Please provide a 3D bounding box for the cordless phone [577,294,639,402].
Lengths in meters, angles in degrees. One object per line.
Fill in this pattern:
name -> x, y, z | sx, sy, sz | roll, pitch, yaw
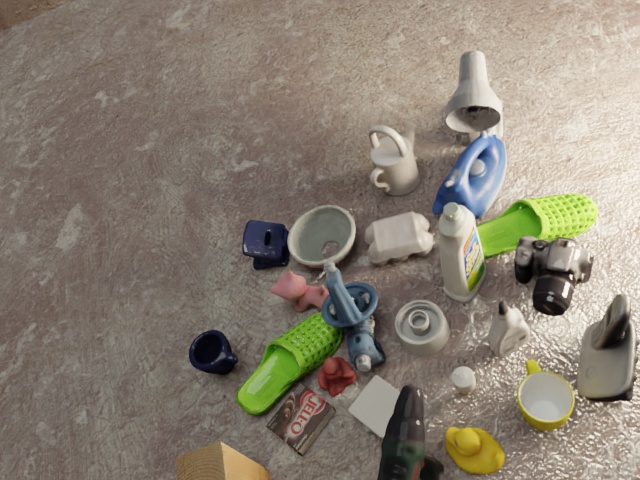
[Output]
cordless phone -> 0.483, 0.181, 0.954 | 0.094, 0.185, 0.147 | 3, 58, 25

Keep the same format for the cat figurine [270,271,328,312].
cat figurine -> -0.039, 0.110, 1.263 | 0.127, 0.118, 0.067 | 4, 59, 25

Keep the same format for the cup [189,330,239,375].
cup -> -0.214, 0.258, 1.246 | 0.117, 0.095, 0.092 | 10, 61, 28

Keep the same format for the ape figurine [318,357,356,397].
ape figurine -> 0.030, 0.263, 1.143 | 0.077, 0.092, 0.076 | -3, 56, 21

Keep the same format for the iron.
iron -> 0.346, -0.166, 1.284 | 0.118, 0.142, 0.258 | 22, 67, 33

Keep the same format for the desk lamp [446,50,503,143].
desk lamp -> 0.363, -0.317, 1.337 | 0.117, 0.214, 0.203 | -3, 56, 20

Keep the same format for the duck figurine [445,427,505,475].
duck figurine -> 0.263, 0.355, 0.986 | 0.104, 0.086, 0.077 | 18, 65, 32

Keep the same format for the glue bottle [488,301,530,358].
glue bottle -> 0.339, 0.155, 1.040 | 0.078, 0.174, 0.037 | -30, 51, 1

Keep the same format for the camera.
camera -> 0.440, 0.067, 1.107 | 0.142, 0.101, 0.137 | 12, 62, 29

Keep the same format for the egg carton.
egg carton -> 0.175, -0.002, 1.285 | 0.150, 0.070, 0.107 | -16, 52, 12

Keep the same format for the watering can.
watering can -> 0.171, -0.206, 1.350 | 0.100, 0.195, 0.173 | 4, 58, 25

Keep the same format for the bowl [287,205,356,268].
bowl -> 0.012, 0.005, 1.344 | 0.167, 0.075, 0.167 | -11, 53, 15

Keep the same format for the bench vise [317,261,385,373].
bench vise -> 0.070, 0.145, 1.127 | 0.121, 0.220, 0.207 | -33, 51, -2

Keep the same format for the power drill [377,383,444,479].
power drill -> 0.146, 0.376, 0.940 | 0.075, 0.209, 0.230 | 3, 58, 24

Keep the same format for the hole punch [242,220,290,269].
hole punch -> -0.128, 0.005, 1.391 | 0.101, 0.091, 0.108 | -8, 54, 17
